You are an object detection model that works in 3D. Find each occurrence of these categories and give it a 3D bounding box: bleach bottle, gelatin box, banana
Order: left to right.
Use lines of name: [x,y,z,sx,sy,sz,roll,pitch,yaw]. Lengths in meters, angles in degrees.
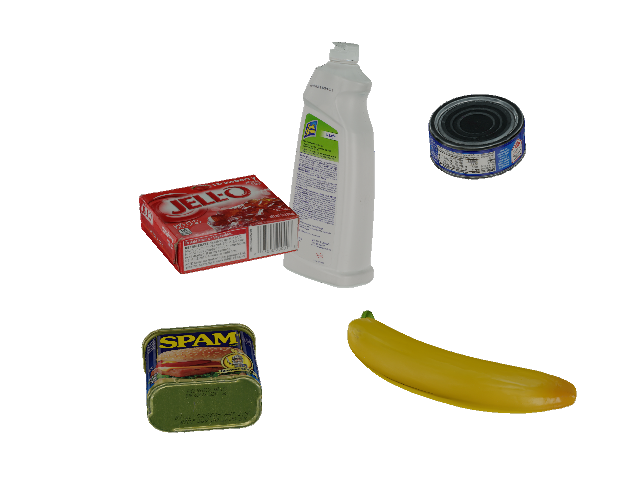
gelatin box: [-0.069,-0.013,0.721,0.089,0.030,0.073,-11,30,-25]
bleach bottle: [0.019,-0.083,1.140,0.103,0.251,0.067,17,18,37]
banana: [0.087,0.090,0.787,0.198,0.037,0.069,20,37,38]

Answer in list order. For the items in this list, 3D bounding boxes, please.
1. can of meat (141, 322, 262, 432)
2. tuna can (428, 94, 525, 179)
can of meat: [-0.102,0.119,0.923,0.102,0.057,0.084,-3,27,-8]
tuna can: [0.139,-0.094,0.947,0.086,0.034,0.086,-6,41,5]
